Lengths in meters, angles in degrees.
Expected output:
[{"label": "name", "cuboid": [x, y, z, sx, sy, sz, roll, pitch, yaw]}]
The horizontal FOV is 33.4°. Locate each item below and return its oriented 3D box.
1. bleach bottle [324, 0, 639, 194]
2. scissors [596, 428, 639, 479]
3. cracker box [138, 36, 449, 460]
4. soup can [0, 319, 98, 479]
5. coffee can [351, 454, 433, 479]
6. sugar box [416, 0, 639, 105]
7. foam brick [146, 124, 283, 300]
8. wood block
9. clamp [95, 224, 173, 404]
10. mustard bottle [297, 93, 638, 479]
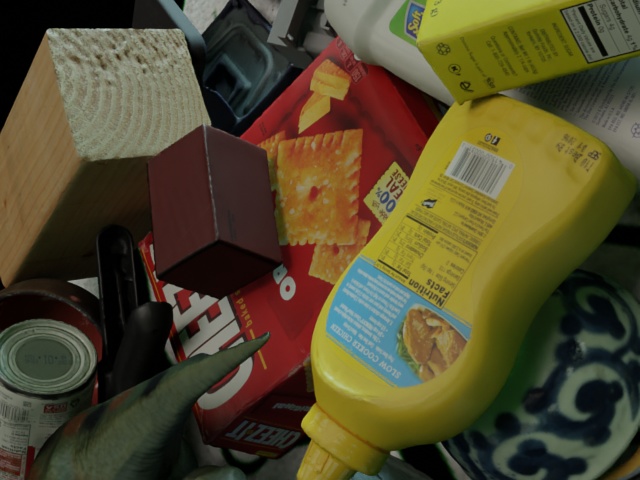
[{"label": "bleach bottle", "cuboid": [0.097, -0.110, 0.541, 0.251, 0.068, 0.102, 32, 90, 30]}, {"label": "scissors", "cuboid": [0.181, 0.075, 0.471, 0.202, 0.016, 0.096, -47, 48, 18]}, {"label": "cracker box", "cuboid": [-0.004, 0.001, 0.632, 0.214, 0.072, 0.164, -43, 49, 23]}, {"label": "soup can", "cuboid": [-0.182, 0.110, 0.688, 0.068, 0.068, 0.102, 57, 142, 40]}, {"label": "coffee can", "cuboid": [0.012, 0.185, 0.521, 0.103, 0.102, 0.140, 40, 102, 44]}, {"label": "sugar box", "cuboid": [0.131, -0.119, 0.434, 0.177, 0.048, 0.093, -14, 45, 35]}, {"label": "foam brick", "cuboid": [-0.061, -0.016, 0.603, 0.051, 0.052, 0.078, -29, 56, 33]}, {"label": "wood block", "cuboid": [-0.157, -0.049, 0.717, 0.206, 0.090, 0.090, -41, 62, 53]}, {"label": "clamp", "cuboid": [-0.126, 0.078, 0.690, 0.120, 0.039, 0.172, -115, 32, -52]}, {"label": "mustard bottle", "cuboid": [0.049, 0.030, 0.471, 0.096, 0.058, 0.191, 34, 90, 46]}]
